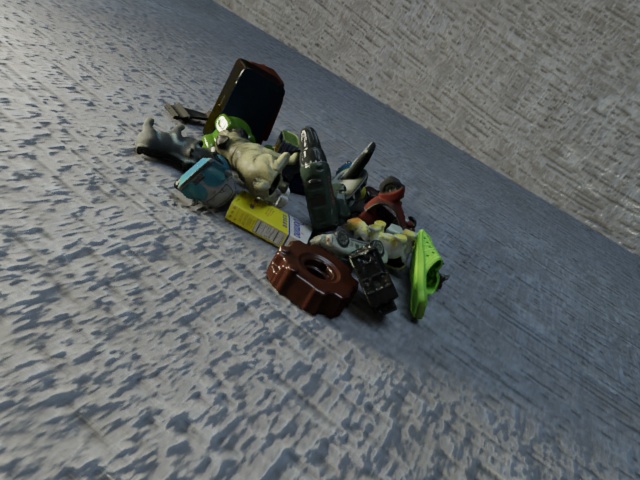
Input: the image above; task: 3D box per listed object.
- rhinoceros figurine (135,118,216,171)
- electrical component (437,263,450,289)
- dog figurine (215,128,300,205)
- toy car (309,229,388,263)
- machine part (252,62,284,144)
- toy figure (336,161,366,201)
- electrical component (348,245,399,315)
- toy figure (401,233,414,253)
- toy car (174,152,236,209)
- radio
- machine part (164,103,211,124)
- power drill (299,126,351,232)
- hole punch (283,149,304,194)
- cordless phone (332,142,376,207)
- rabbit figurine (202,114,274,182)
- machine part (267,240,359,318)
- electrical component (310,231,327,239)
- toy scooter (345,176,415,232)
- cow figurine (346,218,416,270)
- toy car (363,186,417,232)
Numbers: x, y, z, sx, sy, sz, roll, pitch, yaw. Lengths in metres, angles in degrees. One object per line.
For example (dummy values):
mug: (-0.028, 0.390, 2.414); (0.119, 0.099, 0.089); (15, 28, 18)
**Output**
rhinoceros figurine: (-0.316, -0.206, 1.202); (0.190, 0.073, 0.112); (11, 29, -33)
electrical component: (0.273, 0.075, 1.319); (0.078, 0.045, 0.102); (23, 26, -17)
dog figurine: (-0.163, -0.168, 1.153); (0.191, 0.121, 0.172); (25, 14, 7)
toy car: (0.064, 0.021, 1.150); (0.201, 0.074, 0.056); (14, 71, -43)
machine part: (-0.188, -0.387, 1.528); (0.087, 0.201, 0.201); (12, 30, -29)
toy figure: (0.089, -0.170, 1.553); (0.089, 0.082, 0.180); (23, 23, -9)
electrical component: (0.105, 0.078, 1.044); (0.115, 0.058, 0.134); (-77, 143, -86)
toy figure: (0.210, 0.013, 1.359); (0.064, 0.057, 0.154); (42, 22, 13)
toy car: (-0.225, -0.116, 1.111); (0.103, 0.109, 0.162); (51, 5, -10)
radio: (-0.197, -0.333, 1.386); (0.131, 0.229, 0.073); (17, 31, -32)
machine part: (-0.351, -0.341, 1.467); (0.139, 0.039, 0.084); (1, 32, -43)
power drill: (0.011, -0.123, 1.226); (0.207, 0.086, 0.232); (54, 26, -75)
hole punch: (-0.061, -0.174, 1.417); (0.116, 0.092, 0.142); (-14, 44, -15)
cordless phone: (0.080, -0.158, 1.363); (0.089, 0.184, 0.146); (38, 54, 2)
rabbit figurine: (-0.190, -0.201, 1.320); (0.159, 0.121, 0.170); (0, 55, -58)
machine part: (-0.010, 0.069, 1.020); (0.179, 0.056, 0.179); (25, 25, -12)
electrical component: (-0.002, -0.004, 1.207); (0.063, 0.021, 0.094); (1, 36, -47)
toy scooter: (0.155, -0.059, 1.327); (0.135, 0.184, 0.075); (48, 28, -9)
cow figurine: (0.135, 0.006, 1.270); (0.168, 0.098, 0.068); (20, 24, 29)
toy car: (0.199, -0.090, 1.553); (0.202, 0.053, 0.089); (43, 25, 30)
